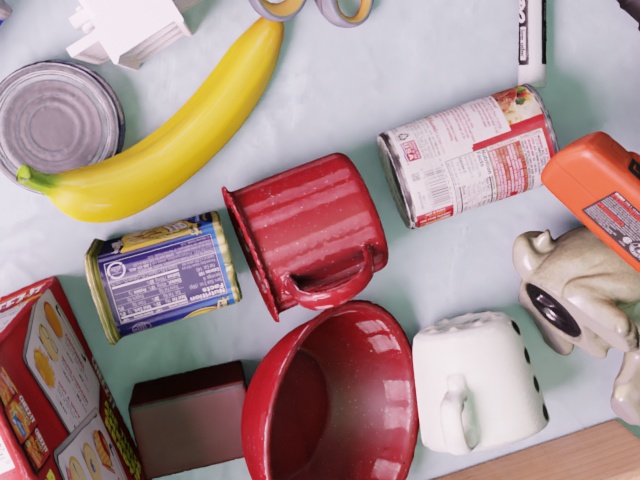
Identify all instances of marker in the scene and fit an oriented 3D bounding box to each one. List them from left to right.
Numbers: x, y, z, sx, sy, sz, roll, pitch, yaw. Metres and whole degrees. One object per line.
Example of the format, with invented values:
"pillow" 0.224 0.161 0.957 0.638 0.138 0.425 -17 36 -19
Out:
"marker" 0.140 -0.161 0.700 0.020 0.020 0.121 -3 100 -5

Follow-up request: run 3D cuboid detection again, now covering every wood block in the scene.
"wood block" 0.132 0.207 0.727 0.206 0.090 0.091 -18 102 -3

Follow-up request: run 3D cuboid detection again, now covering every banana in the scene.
"banana" -0.092 -0.066 0.664 0.197 0.069 0.037 -38 59 -23

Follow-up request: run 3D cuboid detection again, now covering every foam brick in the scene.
"foam brick" -0.083 0.118 0.709 0.078 0.053 0.051 -13 101 -2

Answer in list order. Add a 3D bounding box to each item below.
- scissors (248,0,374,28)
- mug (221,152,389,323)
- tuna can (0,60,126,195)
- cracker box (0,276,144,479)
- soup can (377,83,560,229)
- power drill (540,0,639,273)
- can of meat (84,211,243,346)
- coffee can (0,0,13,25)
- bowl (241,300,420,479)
"scissors" -0.024 -0.224 0.664 0.096 0.016 0.202 -26 102 -22
"mug" -0.004 0.001 0.668 0.081 0.117 0.093 -22 126 -7
"tuna can" -0.168 -0.071 0.678 0.086 0.034 0.086 -1 100 -5
"cracker box" -0.168 0.127 0.621 0.072 0.214 0.164 -22 101 0
"soup can" 0.095 -0.053 0.689 0.102 0.068 0.068 -19 101 -2
"power drill" 0.214 -0.085 0.663 0.184 0.057 0.187 41 63 -3
"can of meat" -0.096 0.020 0.667 0.084 0.102 0.057 -16 100 -5
"coffee can" -0.265 -0.110 0.627 0.102 0.103 0.140 37 94 -10
"bowl" -0.001 0.116 0.691 0.055 0.161 0.162 4 96 39
